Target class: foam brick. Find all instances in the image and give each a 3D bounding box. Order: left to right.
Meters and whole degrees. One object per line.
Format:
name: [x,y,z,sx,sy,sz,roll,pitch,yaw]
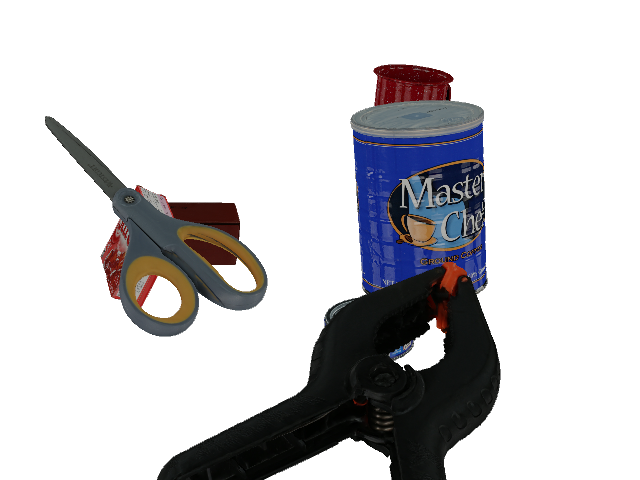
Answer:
foam brick: [-0.128,-0.008,1.145,0.078,0.051,0.053,0,26,-9]

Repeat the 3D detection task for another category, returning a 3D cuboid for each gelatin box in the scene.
gelatin box: [-0.151,0.003,0.884,0.030,0.073,0.089,24,14,-25]

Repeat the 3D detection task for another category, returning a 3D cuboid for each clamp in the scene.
clamp: [0.031,0.074,0.426,0.120,0.039,0.171,30,51,21]

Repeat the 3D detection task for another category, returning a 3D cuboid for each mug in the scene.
mug: [0.113,-0.159,1.261,0.093,0.081,0.117,23,28,37]

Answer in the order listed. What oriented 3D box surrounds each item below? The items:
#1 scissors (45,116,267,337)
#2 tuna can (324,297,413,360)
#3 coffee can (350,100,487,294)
scissors: [-0.125,-0.008,0.659,0.202,0.016,0.096,31,48,16]
tuna can: [0.046,0.085,1.026,0.086,0.034,0.086,-4,21,1]
coffee can: [0.079,-0.032,0.843,0.103,0.140,0.103,-4,19,1]
